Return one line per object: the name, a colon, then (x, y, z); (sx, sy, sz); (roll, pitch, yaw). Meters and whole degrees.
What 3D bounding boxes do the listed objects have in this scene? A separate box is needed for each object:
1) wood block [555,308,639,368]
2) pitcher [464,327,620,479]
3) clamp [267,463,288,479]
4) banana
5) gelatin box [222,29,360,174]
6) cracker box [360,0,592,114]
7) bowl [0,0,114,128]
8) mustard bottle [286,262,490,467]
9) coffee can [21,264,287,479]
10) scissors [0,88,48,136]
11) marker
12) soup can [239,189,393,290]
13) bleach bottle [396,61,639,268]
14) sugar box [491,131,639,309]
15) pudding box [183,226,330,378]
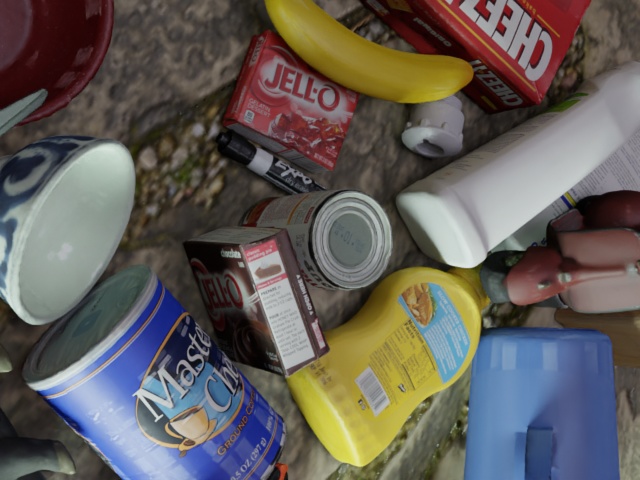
wood block: (0.307, 0.051, 0.869); (0.090, 0.206, 0.090); (37, 70, -26)
pitcher: (0.170, 0.190, 0.822); (0.144, 0.149, 0.243); (5, 83, -30)
clamp: (-0.055, 0.236, 0.721); (0.120, 0.039, 0.171); (22, 71, -66)
banana: (0.034, -0.138, 0.771); (0.197, 0.037, 0.069); (25, 74, -29)
gelatin box: (-0.019, -0.099, 0.775); (0.089, 0.030, 0.073); (26, 75, -29)
cracker box: (0.148, -0.236, 0.857); (0.164, 0.072, 0.213); (36, 72, -25)
bowl: (-0.209, -0.145, 0.644); (0.161, 0.055, 0.162); (1, 88, -32)
mustard bottle: (0.067, 0.076, 0.807); (0.191, 0.058, 0.096); (-37, 106, -27)
coffee can: (-0.103, 0.101, 0.676); (0.102, 0.103, 0.140); (-48, 113, -23)
scissors: (-0.237, -0.010, 0.614); (0.201, 0.016, 0.096); (-21, 111, -12)
marker: (-0.025, -0.046, 0.776); (0.121, 0.020, 0.020); (30, 73, -27)
soup can: (-0.005, 0.001, 0.739); (0.068, 0.102, 0.068); (1, 88, -32)
bleach bottle: (0.184, -0.073, 0.828); (0.250, 0.103, 0.068); (-33, 103, -13)
sugar box: (0.218, -0.036, 0.912); (0.176, 0.048, 0.093); (-48, 112, -19)
pudding box: (-0.045, 0.038, 0.708); (0.039, 0.114, 0.090); (-25, 101, -26)
